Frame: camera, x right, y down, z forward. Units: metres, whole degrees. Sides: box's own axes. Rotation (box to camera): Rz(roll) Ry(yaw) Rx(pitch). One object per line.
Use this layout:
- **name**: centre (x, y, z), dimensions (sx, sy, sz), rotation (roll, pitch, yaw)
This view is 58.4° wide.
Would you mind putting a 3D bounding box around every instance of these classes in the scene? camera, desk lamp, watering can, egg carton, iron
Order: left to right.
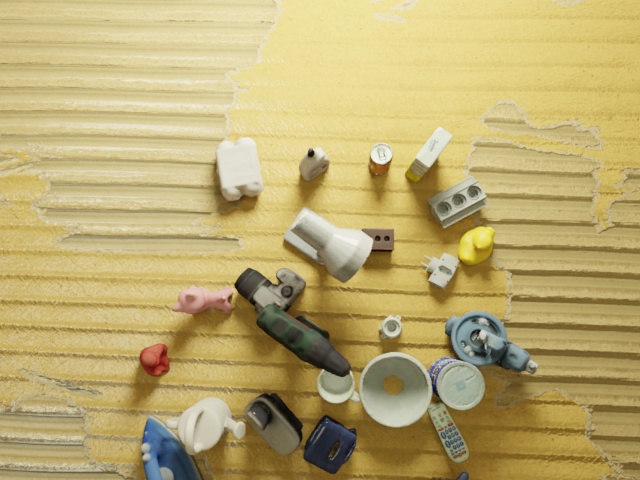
- **iron**: centre (-0.354, 0.527, 1.281), dimensions (0.118, 0.141, 0.258), rotation (-26, 83, -1)
- **watering can**: centre (-0.254, 0.412, 1.265), dimensions (0.173, 0.194, 0.101), rotation (-19, 83, 0)
- **egg carton**: centre (-0.198, -0.172, 1.396), dimensions (0.107, 0.069, 0.150), rotation (-12, 83, 0)
- **camera**: centre (-0.123, 0.114, 1.344), dimensions (0.137, 0.101, 0.143), rotation (38, 86, 6)
- **desk lamp**: centre (0.012, 0.005, 1.296), dimensions (0.203, 0.213, 0.118), rotation (32, 85, 5)

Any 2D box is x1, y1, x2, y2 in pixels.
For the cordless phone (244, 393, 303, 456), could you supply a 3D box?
- **cordless phone**: centre (-0.109, 0.418, 1.265), dimensions (0.147, 0.185, 0.094), rotation (43, 86, 6)

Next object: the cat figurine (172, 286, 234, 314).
- **cat figurine**: centre (-0.274, 0.140, 1.337), dimensions (0.127, 0.118, 0.067), rotation (-2, 83, 2)

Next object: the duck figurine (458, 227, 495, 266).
- **duck figurine**: centre (0.374, 0.012, 1.349), dimensions (0.077, 0.086, 0.104), rotation (39, 86, 6)

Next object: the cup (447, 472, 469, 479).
- **cup**: centre (0.289, 0.562, 1.282), dimensions (0.091, 0.095, 0.118), rotation (33, 85, 5)

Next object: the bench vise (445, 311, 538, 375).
- **bench vise**: centre (0.389, 0.224, 1.256), dimensions (0.207, 0.220, 0.121), rotation (11, 84, 3)

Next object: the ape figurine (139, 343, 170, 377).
- **ape figurine**: centre (-0.390, 0.278, 1.337), dimensions (0.076, 0.092, 0.078), rotation (28, 85, 5)

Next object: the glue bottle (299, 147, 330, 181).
- **glue bottle**: centre (-0.016, -0.187, 1.340), dimensions (0.078, 0.173, 0.037), rotation (-34, 83, -2)

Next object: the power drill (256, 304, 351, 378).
- **power drill**: centre (-0.030, 0.223, 1.274), dimensions (0.229, 0.208, 0.076), rotation (31, 85, 5)

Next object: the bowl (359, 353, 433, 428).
- **bowl**: centre (0.172, 0.342, 1.321), dimensions (0.167, 0.075, 0.167), rotation (0, 83, 2)

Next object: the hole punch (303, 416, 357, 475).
- **hole punch**: centre (0.026, 0.467, 1.303), dimensions (0.101, 0.091, 0.109), rotation (31, 85, 5)
